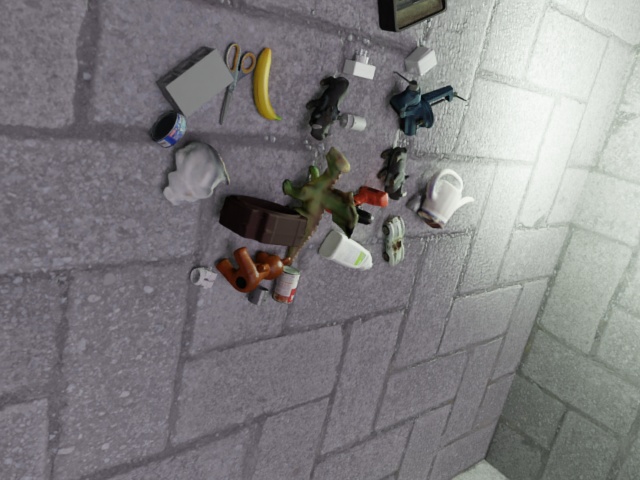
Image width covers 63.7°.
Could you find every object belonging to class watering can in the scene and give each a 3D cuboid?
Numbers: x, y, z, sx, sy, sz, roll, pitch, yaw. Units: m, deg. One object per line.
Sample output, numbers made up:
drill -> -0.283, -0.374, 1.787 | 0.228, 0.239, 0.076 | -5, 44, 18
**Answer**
watering can -> 0.492, -0.141, 1.997 | 0.344, 0.105, 0.224 | 29, 91, -49

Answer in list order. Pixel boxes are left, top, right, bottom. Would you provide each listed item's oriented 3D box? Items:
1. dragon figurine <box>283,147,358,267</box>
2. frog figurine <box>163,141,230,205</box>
dragon figurine -> 0.005, -0.075, 1.495 | 0.123, 0.245, 0.404 | -12, 116, -42
frog figurine -> -0.314, -0.160, 1.255 | 0.161, 0.122, 0.137 | -30, 96, -17
